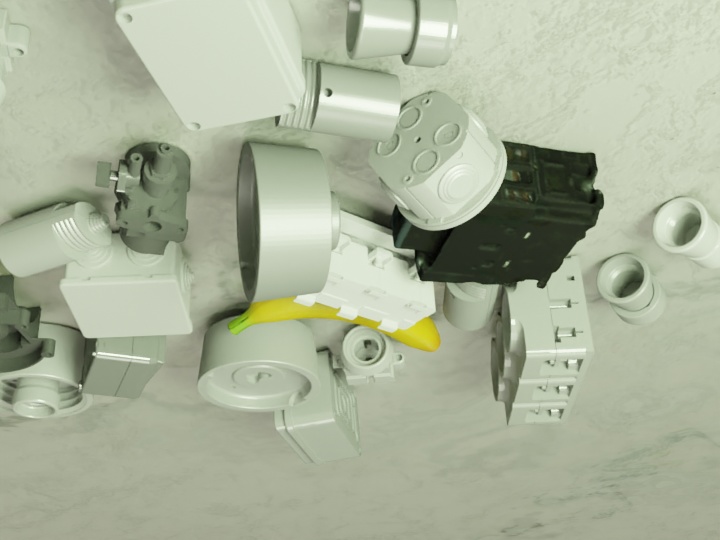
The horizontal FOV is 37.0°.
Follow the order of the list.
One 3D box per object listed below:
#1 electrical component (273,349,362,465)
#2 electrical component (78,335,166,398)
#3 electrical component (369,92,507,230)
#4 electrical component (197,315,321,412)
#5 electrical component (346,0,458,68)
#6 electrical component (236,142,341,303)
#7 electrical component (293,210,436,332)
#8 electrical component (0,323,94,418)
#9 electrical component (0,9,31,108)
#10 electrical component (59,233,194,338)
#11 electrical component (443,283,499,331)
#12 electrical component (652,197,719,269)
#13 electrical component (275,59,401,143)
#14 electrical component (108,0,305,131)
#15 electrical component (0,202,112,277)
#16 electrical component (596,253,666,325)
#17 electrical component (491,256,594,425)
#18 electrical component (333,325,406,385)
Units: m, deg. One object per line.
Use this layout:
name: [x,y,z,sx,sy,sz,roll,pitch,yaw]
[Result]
electrical component: [-0.042,0.135,1.040,0.057,0.078,0.113,-12,149,10]
electrical component: [-0.206,0.069,0.930,0.061,0.061,0.096,9,148,-20]
electrical component: [0.050,-0.070,0.696,0.080,0.080,0.051,-20,141,27]
electrical component: [-0.089,0.077,0.954,0.108,0.060,0.108,-2,150,-1]
electrical component: [0.023,-0.139,0.610,0.055,0.045,0.045,4,149,-12]
electrical component: [-0.047,-0.033,0.729,0.060,0.108,0.108,-2,150,-14]
electrical component: [0.000,0.000,0.827,0.121,0.063,0.079,19,143,-33]
electrical component: [-0.291,0.099,0.973,0.108,0.060,0.108,-2,150,-1]
electrical component: [-0.226,-0.117,0.615,0.066,0.055,0.048,2,149,-8]
electrical component: [-0.181,0.011,0.845,0.100,0.048,0.099,-2,150,-1]
electrical component: [0.091,0.012,0.875,0.043,0.043,0.081,-3,150,0]
electrical component: [0.261,-0.025,0.830,0.044,0.044,0.065,-26,147,34]
electrical component: [-0.020,-0.105,0.664,0.081,0.043,0.043,7,148,-15]
electrical component: [-0.081,-0.135,0.595,0.078,0.057,0.113,-9,149,11]
electrical component: [-0.219,-0.026,0.784,0.081,0.043,0.043,-16,147,20]
electrical component: [0.227,0.017,0.895,0.045,0.045,0.055,-18,147,24]
electrical component: [0.151,0.065,0.925,0.062,0.089,0.150,-2,150,0]
electrical component: [0.007,0.078,0.981,0.066,0.048,0.055,-5,157,3]
